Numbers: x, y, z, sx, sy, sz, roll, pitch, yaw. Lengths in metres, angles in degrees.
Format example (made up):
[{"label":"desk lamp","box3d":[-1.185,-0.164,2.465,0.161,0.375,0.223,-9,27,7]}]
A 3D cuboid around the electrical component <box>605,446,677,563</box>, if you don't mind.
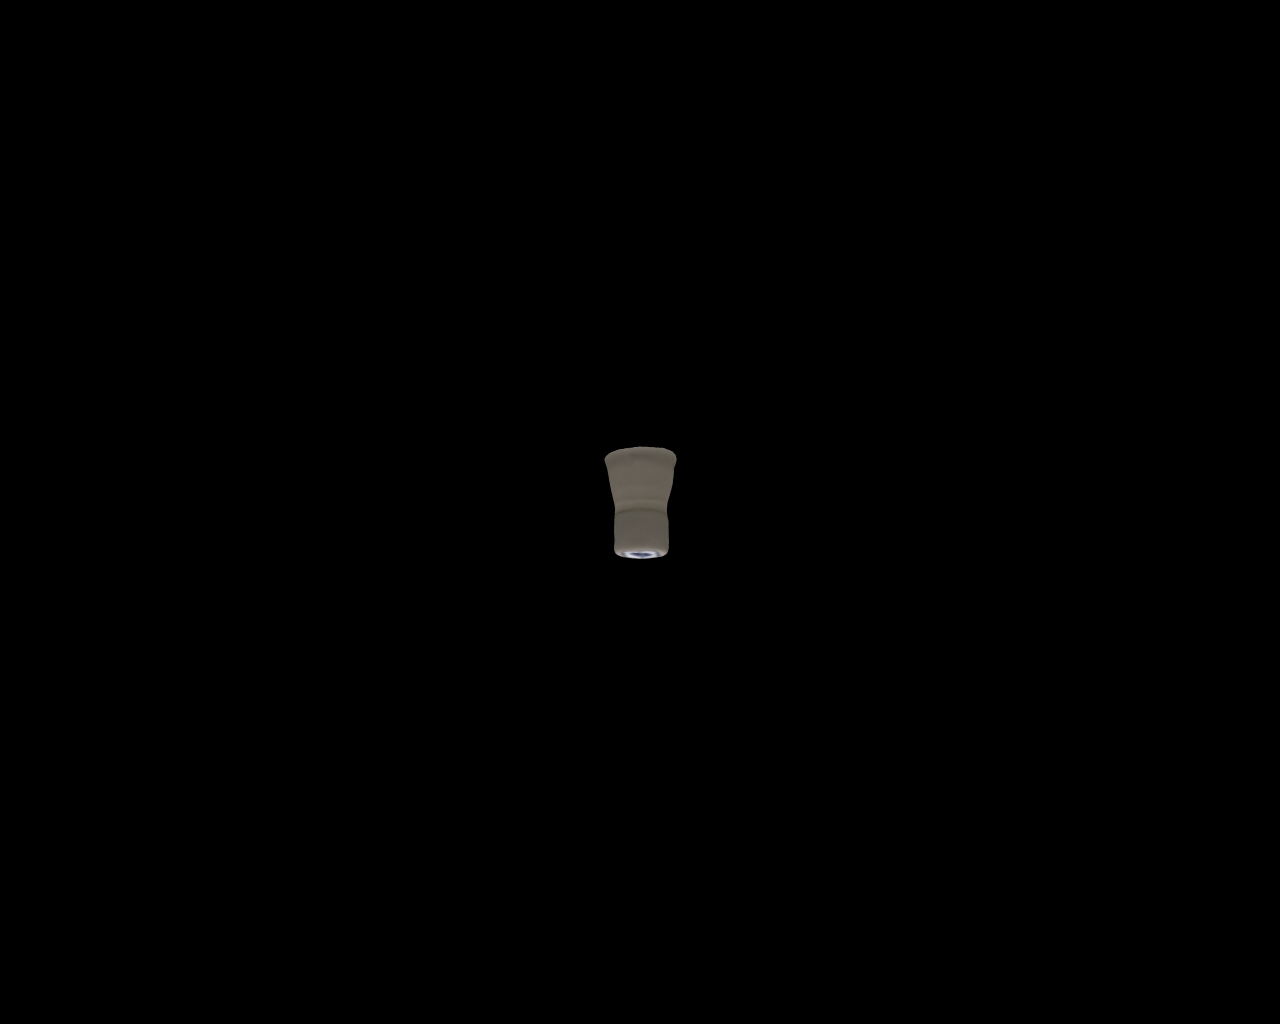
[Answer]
[{"label":"electrical component","box3d":[0.001,-0.003,0.650,0.044,0.065,0.044,0,-13,0]}]
